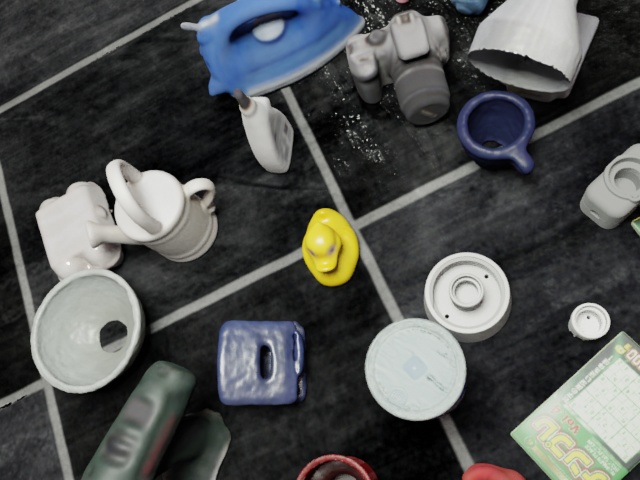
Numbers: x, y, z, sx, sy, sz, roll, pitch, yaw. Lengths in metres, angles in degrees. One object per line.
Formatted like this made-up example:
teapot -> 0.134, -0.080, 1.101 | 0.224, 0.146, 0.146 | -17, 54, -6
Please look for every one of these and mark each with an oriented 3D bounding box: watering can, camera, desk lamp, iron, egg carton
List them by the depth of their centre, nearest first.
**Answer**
desk lamp -> 0.267, -0.254, 0.690 | 0.117, 0.214, 0.203 | 22, 80, 20
watering can -> -0.226, -0.036, 0.761 | 0.173, 0.194, 0.100 | -47, 68, -2
camera -> 0.115, -0.230, 0.783 | 0.143, 0.101, 0.137 | -15, 70, 10
iron -> -0.067, -0.312, 0.833 | 0.258, 0.142, 0.118 | -20, 69, 8
egg carton -> -0.355, -0.011, 0.854 | 0.107, 0.069, 0.150 | -30, 68, 4

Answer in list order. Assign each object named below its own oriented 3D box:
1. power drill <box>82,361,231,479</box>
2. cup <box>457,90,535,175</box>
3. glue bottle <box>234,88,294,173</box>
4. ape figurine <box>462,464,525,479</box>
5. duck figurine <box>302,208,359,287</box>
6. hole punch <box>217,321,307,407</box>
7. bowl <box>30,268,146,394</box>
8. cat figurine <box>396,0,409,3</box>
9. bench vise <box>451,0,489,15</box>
power drill -> -0.186, 0.257, 0.653 | 0.075, 0.209, 0.230 | 15, 78, 19
cup -> 0.228, -0.118, 0.722 | 0.091, 0.095, 0.117 | -33, 68, 3
glue bottle -> -0.078, -0.156, 0.771 | 0.037, 0.173, 0.078 | 4, 74, 16
ape figurine -> 0.189, 0.280, 0.612 | 0.076, 0.092, 0.078 | -14, 70, 10
duck figurine -> 0.007, 0.003, 0.747 | 0.077, 0.086, 0.104 | -10, 71, 12
hole punch -> -0.070, 0.152, 0.719 | 0.101, 0.091, 0.108 | -7, 72, 13
bowl -> -0.307, 0.128, 0.796 | 0.167, 0.075, 0.167 | -4, 72, 13
cat figurine -> 0.113, -0.435, 0.837 | 0.067, 0.118, 0.127 | -28, 68, 5
bench vise -> 0.226, -0.443, 0.755 | 0.121, 0.220, 0.207 | 9, 76, 17
